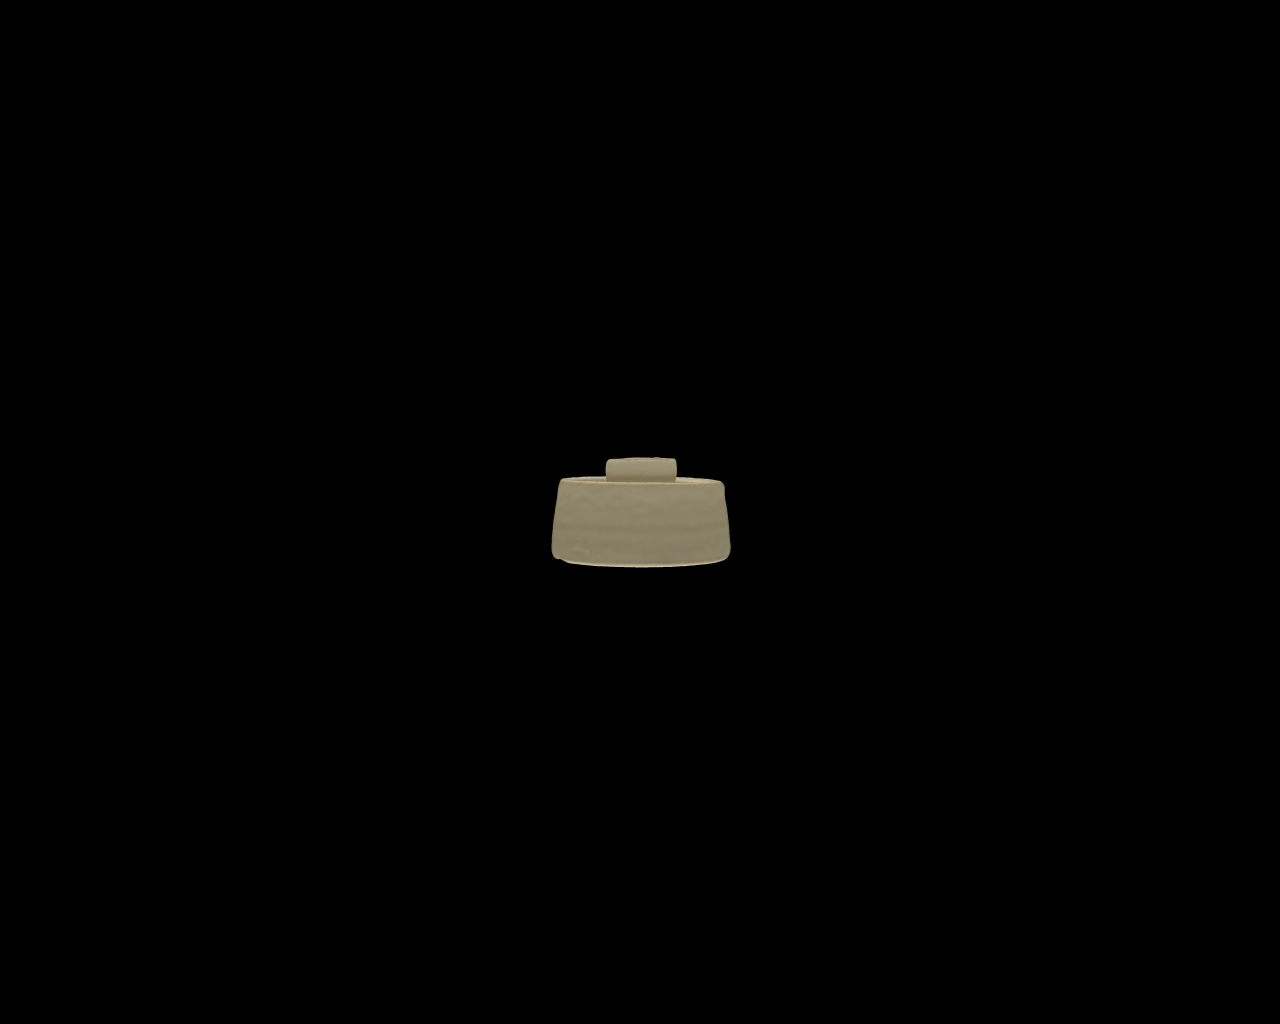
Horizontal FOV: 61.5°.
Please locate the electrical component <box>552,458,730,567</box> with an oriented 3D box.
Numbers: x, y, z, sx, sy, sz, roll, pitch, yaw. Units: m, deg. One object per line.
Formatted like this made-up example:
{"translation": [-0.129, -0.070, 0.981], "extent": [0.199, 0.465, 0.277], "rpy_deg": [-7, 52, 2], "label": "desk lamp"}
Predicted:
{"translation": [0.001, -0.003, 0.650], "extent": [0.108, 0.060, 0.108], "rpy_deg": [0, 4, 0], "label": "electrical component"}
